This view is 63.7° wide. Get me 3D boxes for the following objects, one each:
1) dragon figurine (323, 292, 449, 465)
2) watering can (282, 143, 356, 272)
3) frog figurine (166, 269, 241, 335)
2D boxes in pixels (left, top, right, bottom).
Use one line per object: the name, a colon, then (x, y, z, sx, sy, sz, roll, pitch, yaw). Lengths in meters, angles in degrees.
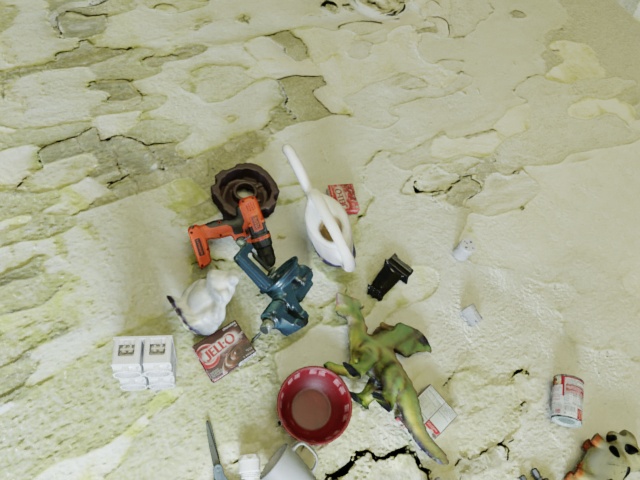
dragon figurine: (0.169, 0.277, 1.162, 0.246, 0.414, 0.119, -36, -21, -37)
watering can: (0.004, -0.064, 1.269, 0.104, 0.353, 0.220, -26, -24, -4)
frog figurine: (-0.238, 0.128, 1.143, 0.160, 0.120, 0.139, -37, 29, -10)
